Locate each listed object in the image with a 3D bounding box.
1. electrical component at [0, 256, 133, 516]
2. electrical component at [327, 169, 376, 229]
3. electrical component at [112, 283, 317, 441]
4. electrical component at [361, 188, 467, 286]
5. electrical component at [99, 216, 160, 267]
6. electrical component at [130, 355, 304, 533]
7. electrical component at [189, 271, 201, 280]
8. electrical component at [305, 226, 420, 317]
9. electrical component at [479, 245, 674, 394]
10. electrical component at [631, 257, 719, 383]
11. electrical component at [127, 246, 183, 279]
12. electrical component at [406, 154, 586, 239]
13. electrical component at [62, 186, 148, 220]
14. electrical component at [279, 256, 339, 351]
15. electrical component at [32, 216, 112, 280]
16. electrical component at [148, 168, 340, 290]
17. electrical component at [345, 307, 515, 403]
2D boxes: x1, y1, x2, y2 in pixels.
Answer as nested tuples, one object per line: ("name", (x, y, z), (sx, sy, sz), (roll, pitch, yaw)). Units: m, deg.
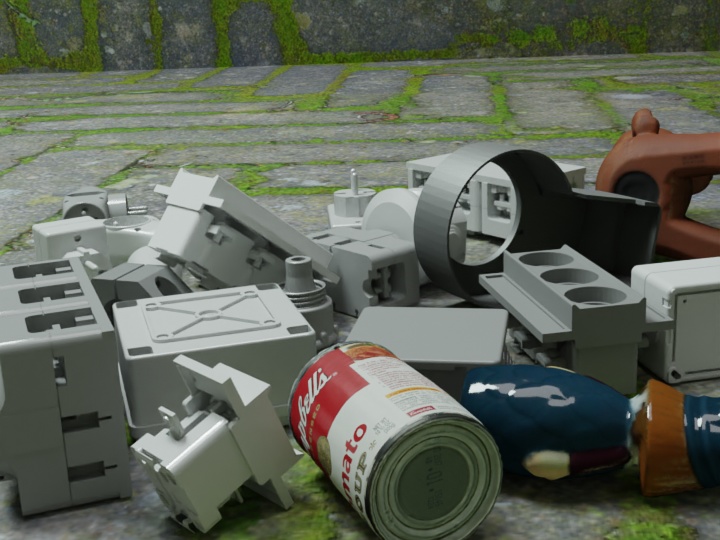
("electrical component", (-0.169, 0.056, 0.578), (0.062, 0.089, 0.150), (-8, 17, -19))
("electrical component", (-0.004, -0.050, 0.942), (0.047, 0.075, 0.083), (-3, 16, -3))
("electrical component", (-0.088, 0.052, 0.639), (0.109, 0.056, 0.109), (-7, 17, -15))
("electrical component", (0.043, -0.026, 0.849), (0.051, 0.080, 0.080), (-10, 17, -41))
("electrical component", (-0.194, -0.026, 0.944), (0.077, 0.044, 0.079), (3, 17, 17))
("electrical component", (-0.069, 0.085, 0.506), (0.064, 0.081, 0.042), (-39, 34, -27))
("electrical component", (-0.109, -0.005, 0.865), (0.048, 0.048, 0.062), (-12, 25, -30))
("electrical component", (0.000, 0.000, 0.816), (0.056, 0.050, 0.089), (-16, 21, -39))
("electrical component", (0.130, 0.031, 0.668), (0.079, 0.063, 0.121), (-5, 16, -10))
("electrical component", (0.221, 0.027, 0.670), (0.096, 0.061, 0.061), (-6, 17, -11))
("electrical component", (-0.158, 0.012, 0.818), (0.044, 0.044, 0.065), (-4, 21, -6))
("electrical component", (0.126, -0.069, 1.014), (0.089, 0.061, 0.150), (-15, 20, -36))
("electrical component", (-0.248, -0.055, 1.053), (0.079, 0.043, 0.077), (-6, 17, -8))
("electrical component", (-0.040, 0.022, 0.724), (0.048, 0.062, 0.048), (-2, 16, 1))
("electrical component", (-0.213, 0.000, 0.819), (0.047, 0.065, 0.077), (-12, 19, -30))
("electrical component", (-0.084, -0.013, 0.755), (0.079, 0.063, 0.121), (15, -14, 45))
("electrical component", (0.039, 0.058, 0.615), (0.100, 0.048, 0.099), (1, 16, 11))
